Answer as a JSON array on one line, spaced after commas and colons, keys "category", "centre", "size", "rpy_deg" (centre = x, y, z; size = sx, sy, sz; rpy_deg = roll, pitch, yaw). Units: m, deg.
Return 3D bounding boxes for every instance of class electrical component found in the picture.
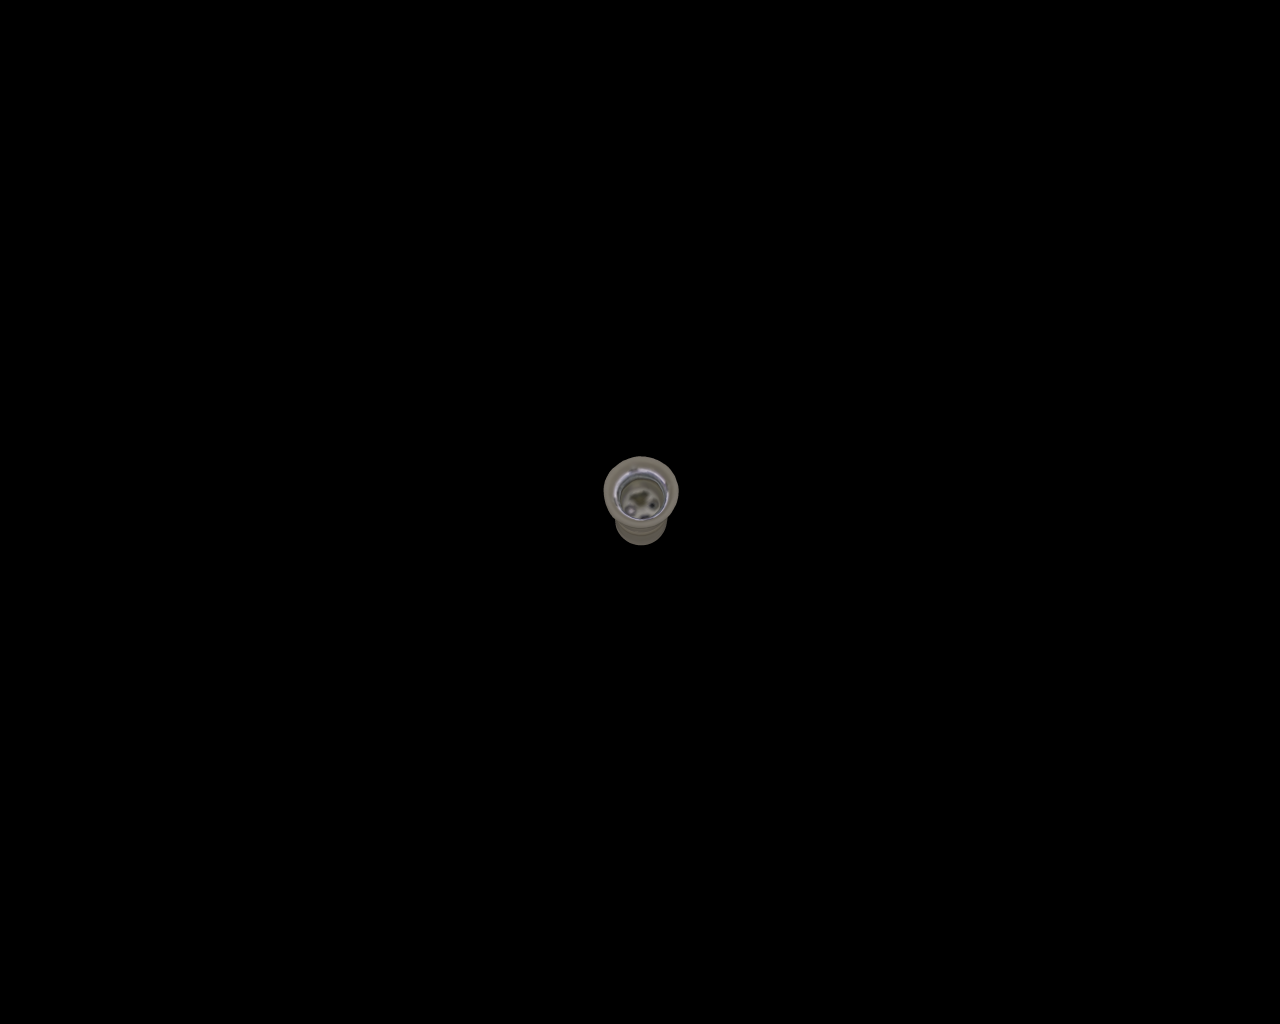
[{"category": "electrical component", "centre": [0.001, -0.003, 0.650], "size": [0.044, 0.044, 0.065], "rpy_deg": [0, -18, 0]}]
